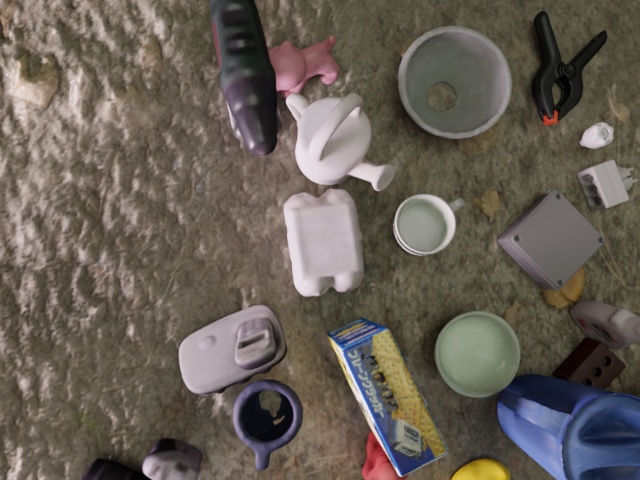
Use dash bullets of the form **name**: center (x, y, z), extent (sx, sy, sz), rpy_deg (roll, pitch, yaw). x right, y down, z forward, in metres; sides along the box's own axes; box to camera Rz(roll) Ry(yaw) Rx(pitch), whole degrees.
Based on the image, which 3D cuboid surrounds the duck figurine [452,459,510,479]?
- **duck figurine**: center (0.231, 0.362, 0.804), extent (0.104, 0.086, 0.077), rpy_deg (-44, 89, -6)

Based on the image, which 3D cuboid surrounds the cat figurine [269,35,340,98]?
- **cat figurine**: center (-0.032, -0.253, 0.816), extent (0.128, 0.117, 0.067), rpy_deg (-28, 88, -6)

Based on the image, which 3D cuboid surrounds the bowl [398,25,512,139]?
- **bowl**: center (0.192, -0.224, 0.852), extent (0.167, 0.074, 0.167), rpy_deg (0, 86, -4)

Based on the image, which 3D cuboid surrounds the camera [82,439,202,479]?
- **camera**: center (-0.247, 0.336, 0.764), extent (0.137, 0.100, 0.143), rpy_deg (26, 84, -2)

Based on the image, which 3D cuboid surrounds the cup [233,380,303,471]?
- **cup**: center (-0.071, 0.246, 0.787), extent (0.091, 0.095, 0.118), rpy_deg (6, 85, -3)

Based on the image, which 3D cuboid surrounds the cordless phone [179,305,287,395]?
- **cordless phone**: center (-0.116, 0.149, 0.745), extent (0.147, 0.185, 0.094), rpy_deg (-27, 88, -5)

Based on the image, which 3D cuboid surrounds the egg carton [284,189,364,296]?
- **egg carton**: center (0.008, 0.003, 0.824), extent (0.107, 0.069, 0.150), rpy_deg (-9, 86, -5)

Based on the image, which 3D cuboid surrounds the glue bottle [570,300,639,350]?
- **glue bottle**: center (0.418, 0.121, 0.792), extent (0.037, 0.173, 0.078), rpy_deg (-45, 89, -6)

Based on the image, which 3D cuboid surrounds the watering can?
- **watering can**: center (0.026, -0.137, 0.773), extent (0.173, 0.194, 0.101), rpy_deg (21, 84, -2)

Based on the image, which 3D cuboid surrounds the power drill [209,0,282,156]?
- **power drill**: center (-0.093, -0.203, 0.762), extent (0.075, 0.208, 0.230), rpy_deg (-13, 87, -5)

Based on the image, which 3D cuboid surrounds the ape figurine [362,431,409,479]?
- **ape figurine**: center (0.093, 0.314, 0.795), extent (0.078, 0.092, 0.076), rpy_deg (-43, 89, -6)
